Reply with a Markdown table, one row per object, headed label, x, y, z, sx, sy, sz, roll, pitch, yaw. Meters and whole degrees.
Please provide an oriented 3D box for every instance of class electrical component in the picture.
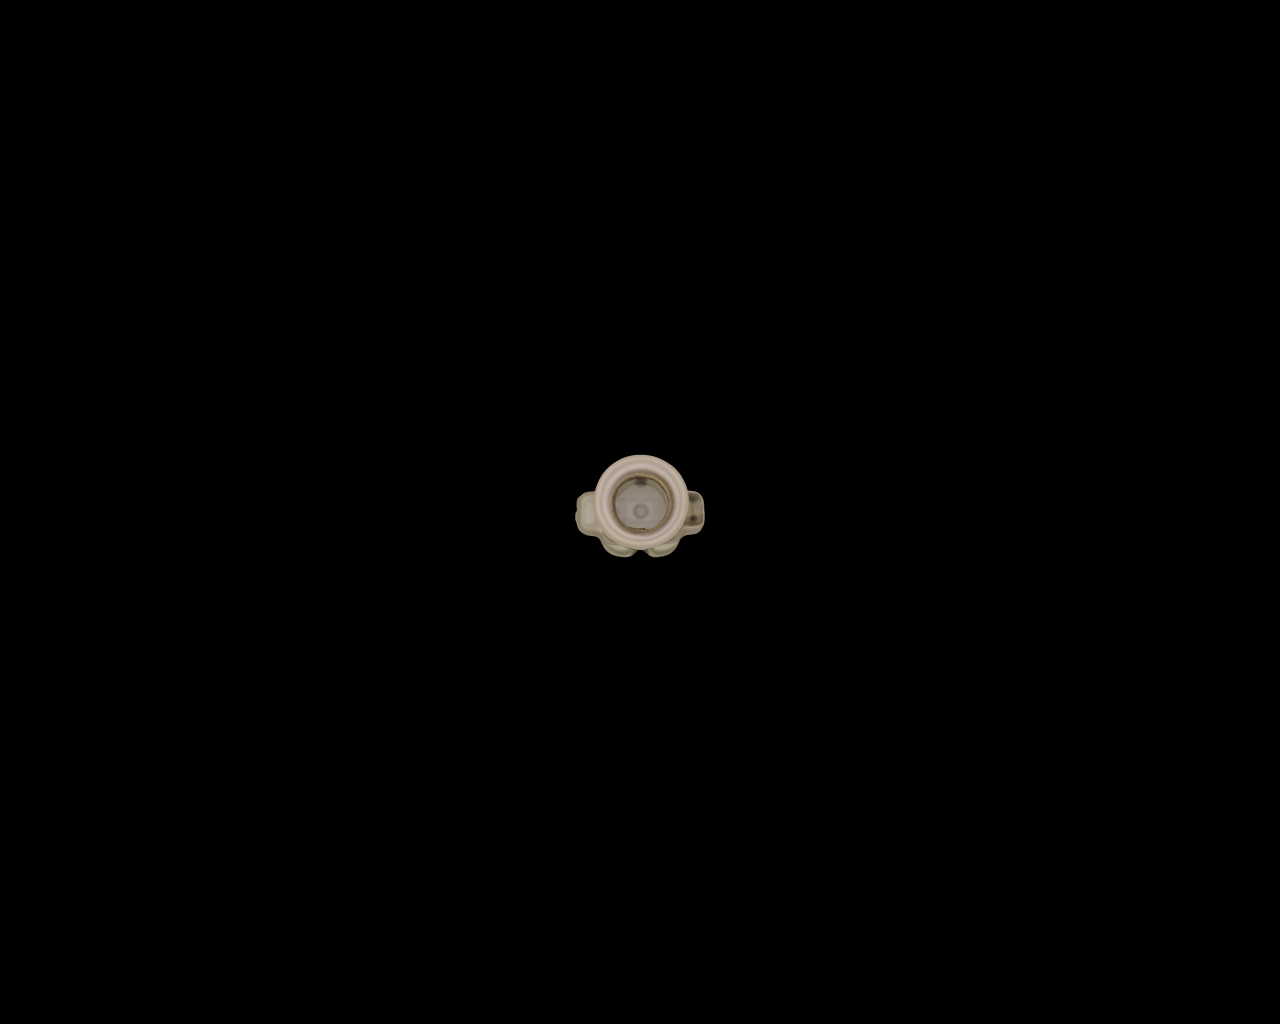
| label | x | y | z | sx | sy | sz | roll | pitch | yaw |
| --- | --- | --- | --- | --- | --- | --- | --- | --- | --- |
| electrical component | 0.001 | -0.003 | 0.650 | 0.078 | 0.058 | 0.057 | 0 | -9 | 0 |
